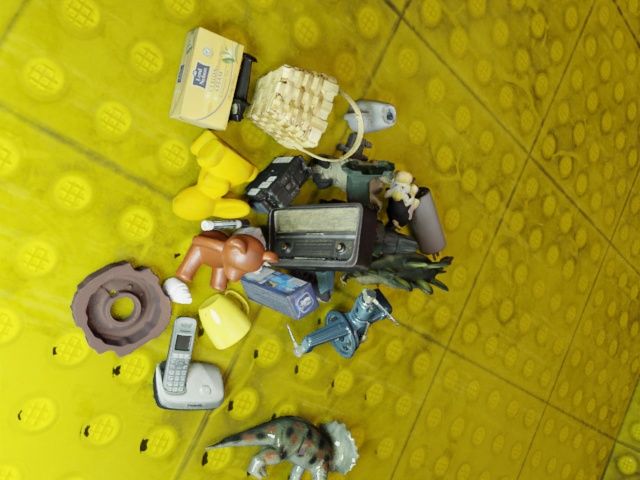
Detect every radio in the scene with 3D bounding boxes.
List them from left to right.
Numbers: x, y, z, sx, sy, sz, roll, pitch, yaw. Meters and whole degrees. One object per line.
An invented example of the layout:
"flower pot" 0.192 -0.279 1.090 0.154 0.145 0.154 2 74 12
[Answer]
"radio" -0.002 -0.003 1.100 0.073 0.230 0.131 18 75 -55

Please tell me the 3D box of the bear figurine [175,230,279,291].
"bear figurine" -0.179 0.045 1.043 0.120 0.196 0.132 22 87 -39

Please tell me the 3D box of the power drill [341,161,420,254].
"power drill" 0.115 -0.068 1.173 0.232 0.086 0.207 2 121 -3

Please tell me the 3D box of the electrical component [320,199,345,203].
"electrical component" 0.057 -0.066 1.254 0.045 0.102 0.078 -51 132 -24

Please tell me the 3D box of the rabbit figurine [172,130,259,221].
"rabbit figurine" -0.214 -0.107 1.060 0.173 0.122 0.162 -51 133 0

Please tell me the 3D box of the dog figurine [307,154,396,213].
"dog figurine" 0.066 -0.158 1.257 0.191 0.172 0.121 22 98 -4

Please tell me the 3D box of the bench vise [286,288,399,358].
"bench vise" 0.050 0.206 1.250 0.240 0.223 0.129 -18 68 -27

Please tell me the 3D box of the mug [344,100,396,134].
"mug" 0.117 -0.290 1.247 0.109 0.107 0.080 -3 99 -37

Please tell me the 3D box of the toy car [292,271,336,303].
"toy car" -0.006 0.060 1.230 0.103 0.109 0.161 -47 132 -40

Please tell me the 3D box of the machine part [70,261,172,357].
"machine part" -0.372 0.126 1.007 0.179 0.056 0.179 -7 102 -33

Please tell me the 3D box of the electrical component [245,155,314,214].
"electrical component" -0.092 -0.114 1.125 0.134 0.115 0.058 -50 118 -17

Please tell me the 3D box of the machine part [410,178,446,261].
"machine part" 0.277 -0.050 1.424 0.079 0.079 0.243 -35 118 -25

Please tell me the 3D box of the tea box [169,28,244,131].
"tea box" -0.217 -0.304 1.030 0.098 0.068 0.169 10 94 -37

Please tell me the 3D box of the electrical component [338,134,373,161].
"electrical component" 0.084 -0.223 1.288 0.094 0.021 0.063 17 88 -36

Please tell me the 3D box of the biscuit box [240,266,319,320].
"biscuit box" -0.088 0.106 1.113 0.059 0.203 0.062 -33 117 -28

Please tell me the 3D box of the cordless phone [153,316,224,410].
"cordless phone" -0.258 0.249 1.097 0.146 0.089 0.184 13 87 -36

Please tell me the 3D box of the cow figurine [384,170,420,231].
"cow figurine" 0.189 -0.094 1.286 0.098 0.068 0.167 -65 158 -19

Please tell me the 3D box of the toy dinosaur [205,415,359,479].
"toy dinosaur" -0.058 0.484 1.266 0.404 0.131 0.192 38 64 -30

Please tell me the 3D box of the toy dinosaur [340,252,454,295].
"toy dinosaur" 0.183 0.068 1.255 0.471 0.199 0.105 -6 101 -41

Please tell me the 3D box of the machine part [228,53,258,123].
"machine part" -0.157 -0.300 1.064 0.039 0.084 0.138 12 92 -28
